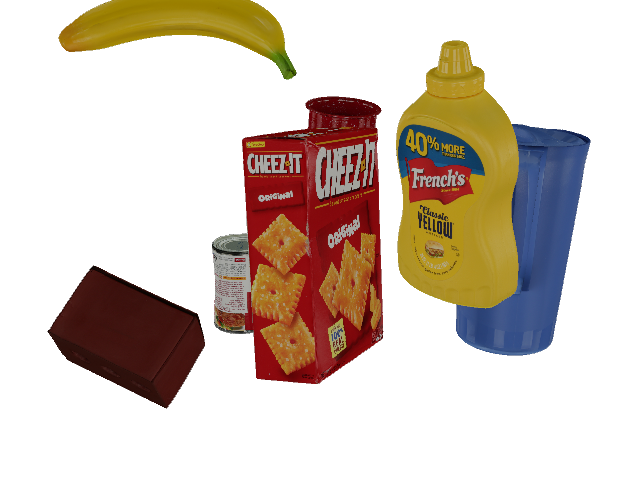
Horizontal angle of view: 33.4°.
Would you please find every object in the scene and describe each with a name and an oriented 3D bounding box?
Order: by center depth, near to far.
[{"bbox_3d":[-0.119,0.061,0.670,0.078,0.051,0.053,23,-25,14],"label":"foam brick"},{"bbox_3d":[0.099,-0.050,0.780,0.058,0.192,0.096,-25,33,-37],"label":"mustard bottle"},{"bbox_3d":[-0.115,-0.179,0.890,0.198,0.069,0.037,6,-34,0],"label":"banana"},{"bbox_3d":[0.000,0.006,0.979,0.072,0.214,0.164,2,10,24],"label":"cracker box"},{"bbox_3d":[0.210,-0.001,1.153,0.148,0.243,0.145,-9,20,-37],"label":"pitcher"},{"bbox_3d":[-0.093,0.050,1.255,0.068,0.102,0.068,0,20,0],"label":"soup can"},{"bbox_3d":[0.031,-0.130,1.323,0.093,0.081,0.117,15,25,26],"label":"mug"}]
